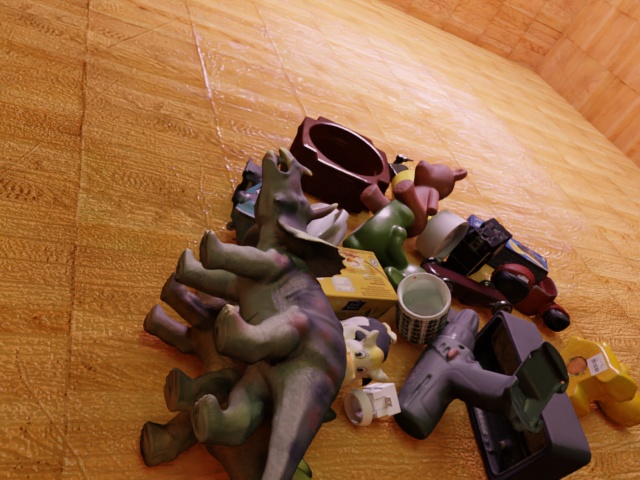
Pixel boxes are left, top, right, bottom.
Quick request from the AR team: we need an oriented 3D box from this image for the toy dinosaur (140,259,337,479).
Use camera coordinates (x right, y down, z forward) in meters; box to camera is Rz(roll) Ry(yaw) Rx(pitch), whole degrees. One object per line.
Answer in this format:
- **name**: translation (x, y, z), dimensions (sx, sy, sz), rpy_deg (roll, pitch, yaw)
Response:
- **toy dinosaur**: translation (-0.083, 0.180, 0.579), dimensions (0.198, 0.105, 0.472), rpy_deg (14, 43, -31)

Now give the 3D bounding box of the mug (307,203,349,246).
- **mug**: translation (-0.002, -0.003, 0.873), dimensions (0.080, 0.110, 0.107), rpy_deg (51, 41, -17)

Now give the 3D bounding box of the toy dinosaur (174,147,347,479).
- **toy dinosaur**: translation (-0.035, 0.088, 0.545), dimensions (0.192, 0.131, 0.405), rpy_deg (8, 48, -29)

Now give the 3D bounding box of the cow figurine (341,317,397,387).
- **cow figurine**: translation (0.050, 0.135, 0.654), dimensions (0.098, 0.068, 0.167), rpy_deg (-7, 4, 0)

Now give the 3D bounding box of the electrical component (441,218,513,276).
- **electrical component**: translation (0.320, 0.017, 1.085), dimensions (0.134, 0.115, 0.058), rpy_deg (-18, 63, -49)

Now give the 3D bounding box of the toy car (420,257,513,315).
- **toy car**: translation (0.271, 0.094, 1.003), dimensions (0.202, 0.053, 0.089), rpy_deg (22, 19, -22)

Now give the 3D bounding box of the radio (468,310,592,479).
- **radio**: translation (0.278, 0.229, 0.770), dimensions (0.073, 0.131, 0.230), rpy_deg (21, 36, -16)

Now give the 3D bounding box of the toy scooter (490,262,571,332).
- **toy scooter**: translation (0.433, 0.100, 1.106), dimensions (0.184, 0.075, 0.135), rpy_deg (36, 34, 0)

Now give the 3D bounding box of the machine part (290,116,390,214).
- **machine part**: translation (0.037, -0.155, 1.107), dimensions (0.201, 0.087, 0.201), rpy_deg (21, 37, -15)

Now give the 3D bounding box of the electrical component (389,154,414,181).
- **electrical component**: translation (0.197, -0.164, 1.277), dimensions (0.078, 0.045, 0.102), rpy_deg (10, 40, -31)

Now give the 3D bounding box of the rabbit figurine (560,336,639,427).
- **rabbit figurine**: translation (0.496, 0.259, 0.949), dimensions (0.173, 0.122, 0.162), rpy_deg (39, 23, -15)

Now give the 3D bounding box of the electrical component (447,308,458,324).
- **electrical component**: translation (0.217, 0.134, 0.938), dimensions (0.063, 0.021, 0.094), rpy_deg (22, 34, -14)

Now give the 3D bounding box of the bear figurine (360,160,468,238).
- **bear figurine**: translation (0.187, -0.099, 1.021), dimensions (0.196, 0.120, 0.131), rpy_deg (-52, 121, -28)

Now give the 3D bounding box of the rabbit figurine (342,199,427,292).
- **rabbit figurine**: translation (0.126, 0.039, 0.911), dimensions (0.170, 0.121, 0.159), rpy_deg (50, 38, 0)

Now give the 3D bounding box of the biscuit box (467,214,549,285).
- **biscuit box**: translation (0.399, 0.025, 1.183), dimensions (0.203, 0.062, 0.059), rpy_deg (31, 33, -2)

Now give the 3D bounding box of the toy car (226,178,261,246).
- **toy car**: translation (-0.087, -0.025, 0.829), dimensions (0.109, 0.102, 0.162), rpy_deg (23, 21, -6)

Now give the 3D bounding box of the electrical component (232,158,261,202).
- **electrical component**: translation (-0.085, -0.080, 0.926), dimensions (0.119, 0.074, 0.048), rpy_deg (21, 36, -9)

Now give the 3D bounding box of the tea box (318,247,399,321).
- **tea box**: translation (0.023, 0.064, 0.779), dimensions (0.169, 0.068, 0.098), rpy_deg (12, 42, -42)

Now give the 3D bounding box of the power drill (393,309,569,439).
- **power drill**: translation (0.212, 0.169, 0.715), dimensions (0.232, 0.207, 0.086), rpy_deg (-42, 112, -30)
